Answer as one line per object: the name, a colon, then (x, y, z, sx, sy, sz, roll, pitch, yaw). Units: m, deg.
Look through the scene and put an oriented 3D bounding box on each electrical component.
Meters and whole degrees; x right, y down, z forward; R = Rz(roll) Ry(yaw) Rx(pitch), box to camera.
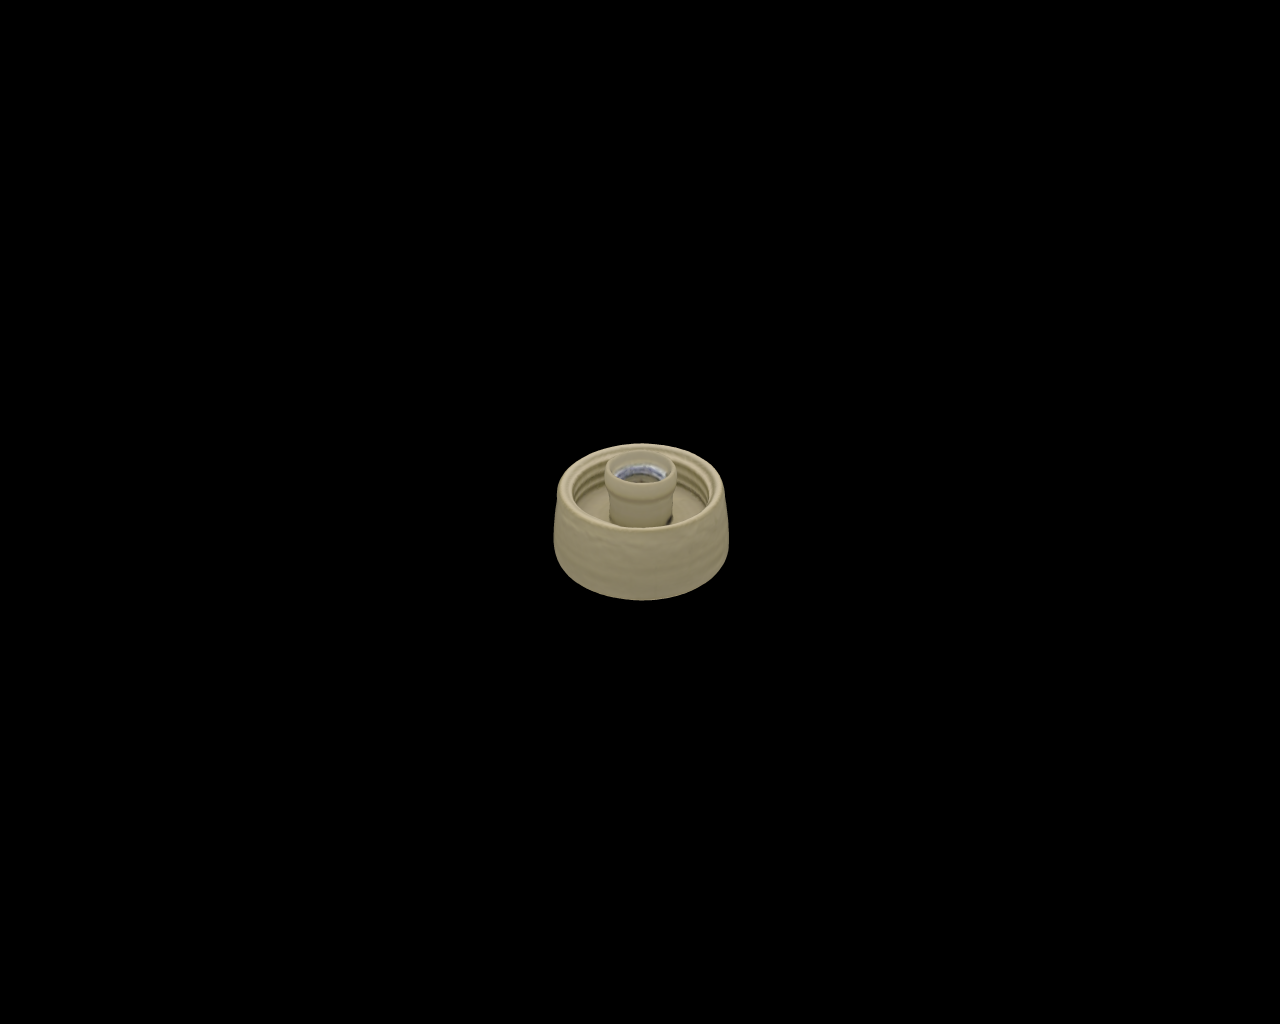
electrical component: (0.001, -0.003, 0.650, 0.108, 0.060, 0.108, 0, 34, 0)
